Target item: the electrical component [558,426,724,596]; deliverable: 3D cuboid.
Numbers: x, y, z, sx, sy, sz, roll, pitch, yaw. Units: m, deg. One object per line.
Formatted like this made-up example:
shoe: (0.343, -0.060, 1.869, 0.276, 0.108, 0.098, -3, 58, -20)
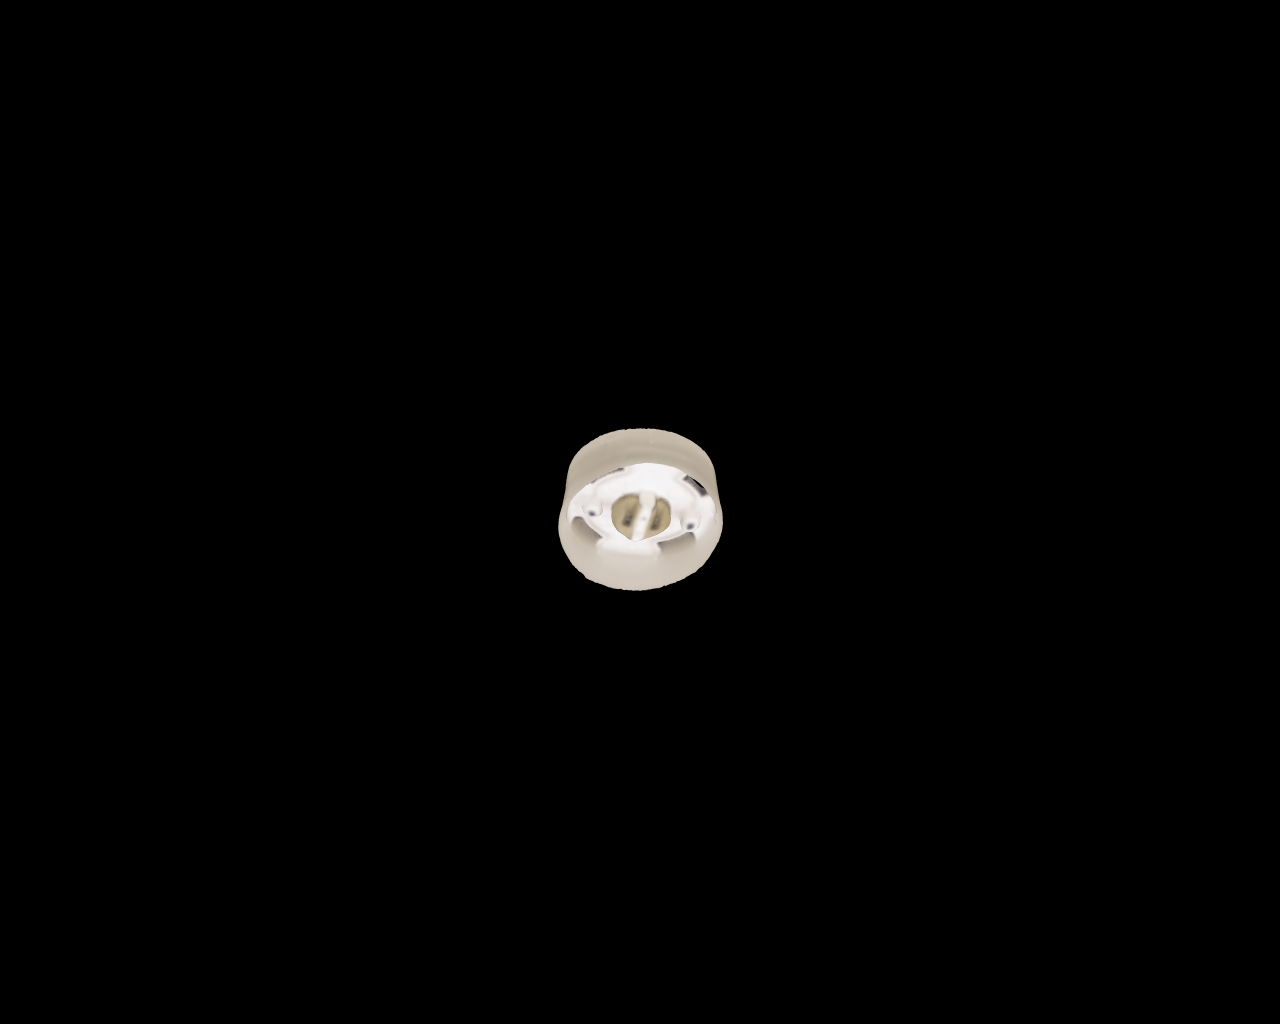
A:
electrical component: (0.001, -0.003, 0.650, 0.099, 0.064, 0.099, 0, -37, 0)
